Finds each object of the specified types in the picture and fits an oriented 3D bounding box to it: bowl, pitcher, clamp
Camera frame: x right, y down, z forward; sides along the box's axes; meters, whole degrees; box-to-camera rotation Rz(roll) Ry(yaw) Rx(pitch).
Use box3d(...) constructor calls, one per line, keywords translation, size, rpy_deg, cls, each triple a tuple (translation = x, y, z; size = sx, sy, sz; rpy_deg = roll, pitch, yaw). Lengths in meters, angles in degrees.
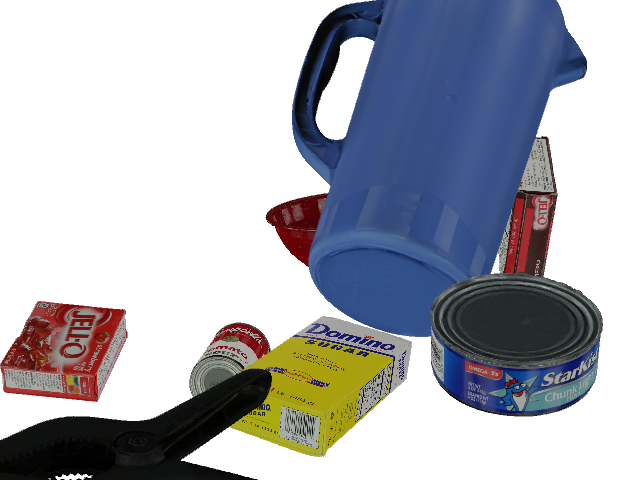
box3d(translation=(0.027, -0.007, 1.081), size=(0.162, 0.055, 0.162), rpy_deg=(-5, 15, 1), cls="bowl")
box3d(translation=(0.066, -0.065, 0.705), size=(0.149, 0.242, 0.145), rpy_deg=(-18, -49, 44), cls="pitcher")
box3d(translation=(-0.097, 0.119, 0.584), size=(0.209, 0.036, 0.165), rpy_deg=(-1, 21, -14), cls="clamp")

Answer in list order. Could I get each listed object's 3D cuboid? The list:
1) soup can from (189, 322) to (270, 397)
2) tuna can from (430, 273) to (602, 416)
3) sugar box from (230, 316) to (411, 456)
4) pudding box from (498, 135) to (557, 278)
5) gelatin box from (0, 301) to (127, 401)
box3d(translation=(-0.097, 0.137, 1.152), size=(0.068, 0.068, 0.102), rpy_deg=(0, 15, 9), cls="soup can")
box3d(translation=(0.099, 0.052, 0.544), size=(0.086, 0.034, 0.086), rpy_deg=(-2, 28, 1), cls="tuna can")
box3d(translation=(0.001, 0.117, 0.901), size=(0.093, 0.048, 0.176), rpy_deg=(15, 23, 23), cls="sugar box")
box3d(translation=(0.174, -0.027, 0.905), size=(0.039, 0.090, 0.113), rpy_deg=(5, 31, 2), cls="pudding box")
box3d(translation=(-0.196, 0.083, 0.823), size=(0.073, 0.030, 0.089), rpy_deg=(5, 31, 4), cls="gelatin box")
